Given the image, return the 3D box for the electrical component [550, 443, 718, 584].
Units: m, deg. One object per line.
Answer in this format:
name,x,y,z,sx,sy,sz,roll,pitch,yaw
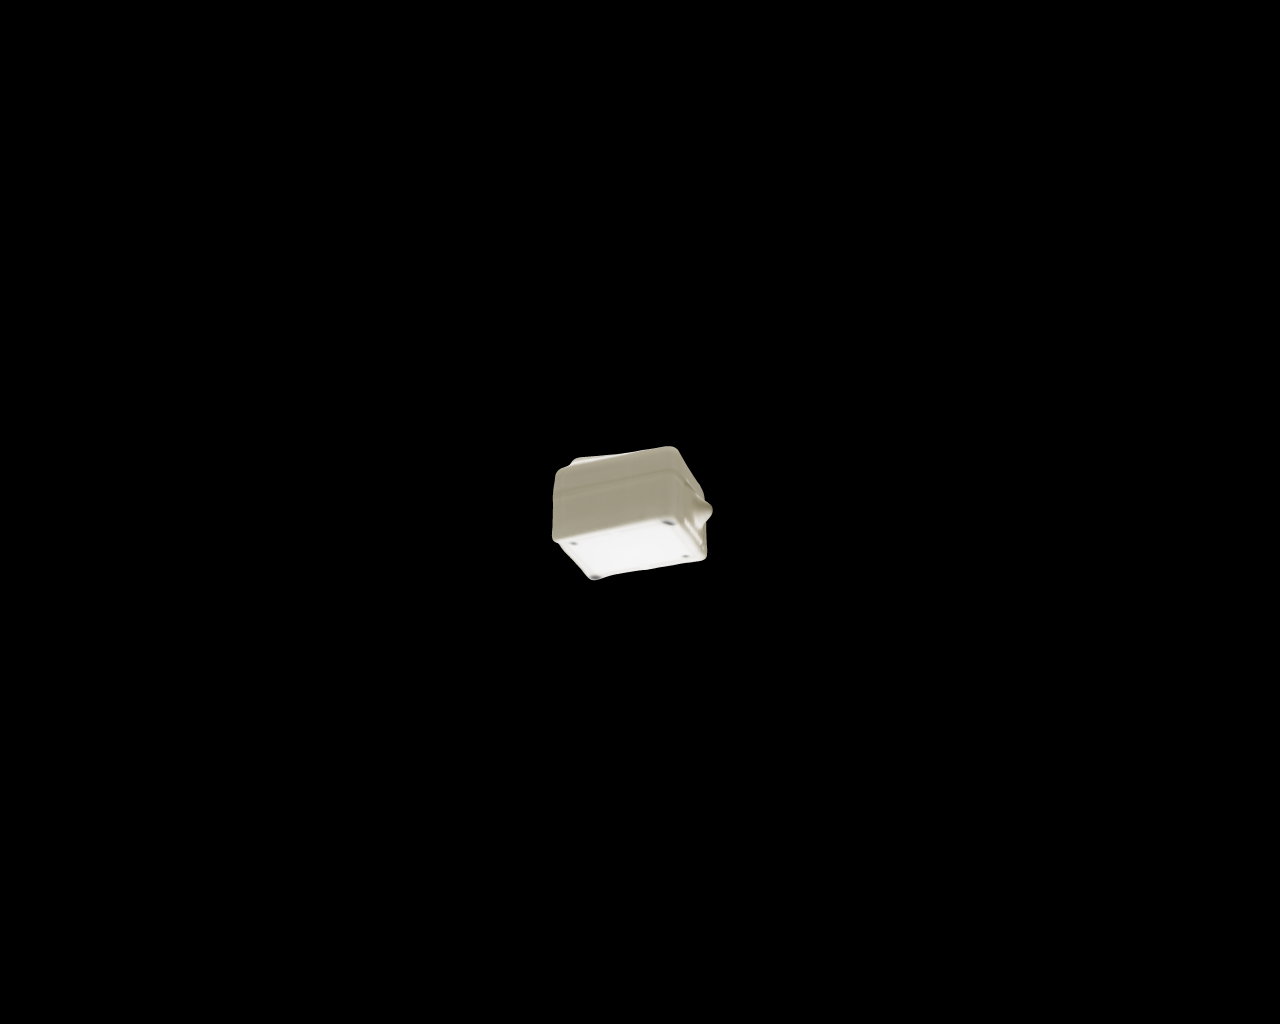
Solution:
electrical component,0.001,-0.003,0.650,0.096,0.061,0.061,-11,-32,18
